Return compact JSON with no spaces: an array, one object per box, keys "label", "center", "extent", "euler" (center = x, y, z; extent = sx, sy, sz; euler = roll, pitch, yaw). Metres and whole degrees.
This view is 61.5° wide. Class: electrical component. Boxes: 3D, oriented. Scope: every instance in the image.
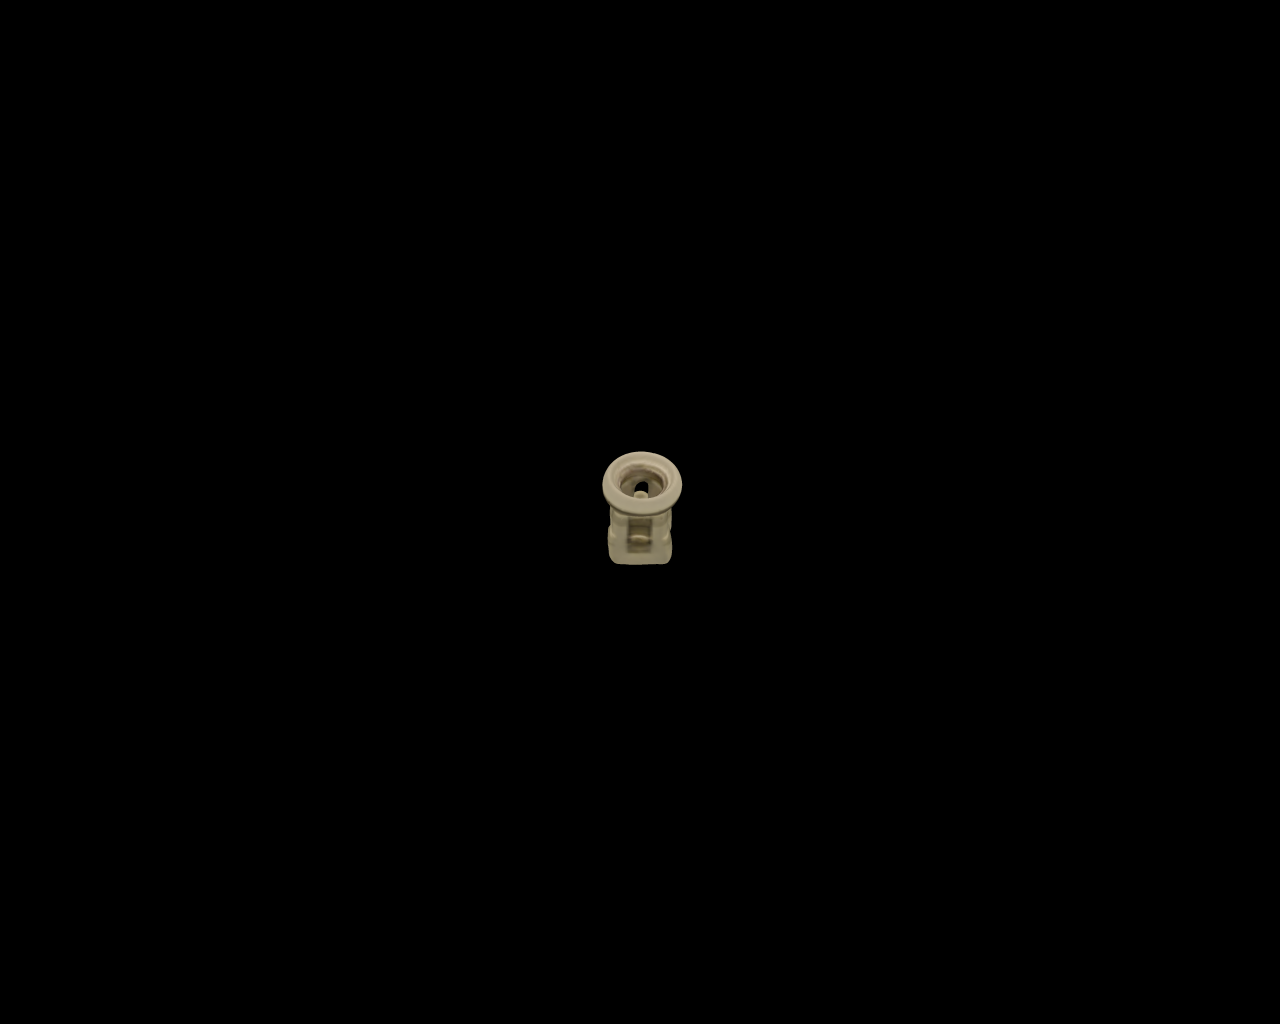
[{"label":"electrical component","center":[0.001,-0.003,0.650],"extent":[0.048,0.055,0.066],"euler":[0,44,0]}]
